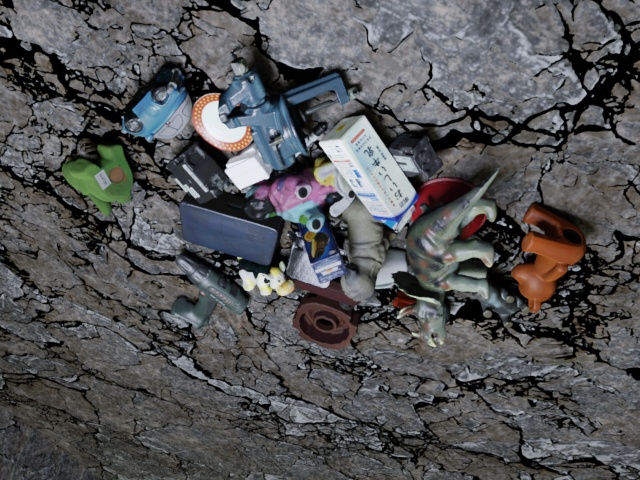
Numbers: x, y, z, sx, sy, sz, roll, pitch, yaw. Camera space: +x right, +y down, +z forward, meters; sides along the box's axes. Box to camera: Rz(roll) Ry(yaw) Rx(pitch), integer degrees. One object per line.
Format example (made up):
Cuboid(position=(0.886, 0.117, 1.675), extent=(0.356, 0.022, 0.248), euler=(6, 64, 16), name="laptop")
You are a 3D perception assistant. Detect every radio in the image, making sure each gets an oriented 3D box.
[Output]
Cuboid(position=(-0.200, -0.032, 1.227), extent=(0.230, 0.073, 0.131), euler=(17, 136, 4), name="radio")

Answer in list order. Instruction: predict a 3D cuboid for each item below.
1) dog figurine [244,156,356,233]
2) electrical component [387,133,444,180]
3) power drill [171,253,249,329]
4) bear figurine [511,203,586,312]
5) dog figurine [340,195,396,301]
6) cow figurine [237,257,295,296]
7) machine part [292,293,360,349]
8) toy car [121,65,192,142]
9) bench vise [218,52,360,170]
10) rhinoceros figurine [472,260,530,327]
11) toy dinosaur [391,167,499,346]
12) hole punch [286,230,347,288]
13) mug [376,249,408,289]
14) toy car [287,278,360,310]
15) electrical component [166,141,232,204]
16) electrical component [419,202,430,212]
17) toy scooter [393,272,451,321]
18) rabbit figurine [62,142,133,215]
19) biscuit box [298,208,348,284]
Cuboid(position=(-0.052, -0.101, 1.098), extent=(0.219, 0.191, 0.108), euler=(16, 139, 52), name="dog figurine")
Cuboid(position=(0.164, -0.156, 1.003), extent=(0.074, 0.048, 0.119), euler=(52, 166, -25), name="electrical component")
Cuboid(position=(-0.319, 0.142, 1.432), extent=(0.232, 0.086, 0.207), euler=(33, 126, -17), name="power drill")
Cuboid(position=(0.431, 0.043, 1.067), extent=(0.132, 0.120, 0.195), euler=(23, 140, 2), name="bear figurine")
Cuboid(position=(0.085, 0.008, 1.089), extent=(0.121, 0.191, 0.172), euler=(-11, 126, 26), name="dog figurine")
Cuboid(position=(-0.129, 0.077, 1.281), extent=(0.168, 0.068, 0.098), euler=(7, 124, 44), name="cow figurine")
Cuboid(position=(0.016, 0.207, 1.394), extent=(0.179, 0.056, 0.179), euler=(9, 133, 10), name="machine part")
Cuboid(position=(-0.302, -0.253, 1.037), extent=(0.162, 0.109, 0.102), euler=(-32, 130, 29), name="toy car")
Cuboid(position=(-0.052, -0.243, 0.956), extent=(0.241, 0.129, 0.223), euler=(-19, 116, 7), name="bench vise")
Cuboid(position=(0.370, 0.111, 1.159), extent=(0.190, 0.112, 0.073), euler=(31, 117, -28), name="rhinoceros figurine")
Cuboid(position=(0.224, 0.020, 1.005), extent=(0.192, 0.131, 0.404), euler=(1, 130, 12), name="toy dinosaur")
Cuboid(position=(-0.007, 0.034, 1.227), extent=(0.142, 0.092, 0.115), euler=(20, 110, 13), name="hole punch")
Cuboid(position=(0.145, 0.068, 1.205), extent=(0.107, 0.081, 0.109), euler=(-7, 126, 13), name="mug")
Cuboid(position=(0.006, 0.108, 1.303), extent=(0.202, 0.053, 0.089), euler=(18, 148, 9), name="toy car")
Cuboid(position=(-0.258, -0.138, 1.127), extent=(0.114, 0.058, 0.134), euler=(53, 154, -19), name="electrical component")
Cuboid(position=(0.216, -0.033, 1.047), extent=(0.094, 0.021, 0.063), euler=(41, 131, -22), name="electrical component")
Cuboid(position=(0.234, 0.124, 1.234), extent=(0.135, 0.075, 0.183), euler=(4, 138, 14), name="toy scooter")
Cuboid(position=(-0.501, -0.143, 1.214), extent=(0.170, 0.121, 0.158), euler=(10, 144, 34), name="rabbit figurine")
Cuboid(position=(-0.002, -0.003, 1.097), extent=(0.063, 0.203, 0.059), euler=(-22, 128, 2), name="biscuit box")
